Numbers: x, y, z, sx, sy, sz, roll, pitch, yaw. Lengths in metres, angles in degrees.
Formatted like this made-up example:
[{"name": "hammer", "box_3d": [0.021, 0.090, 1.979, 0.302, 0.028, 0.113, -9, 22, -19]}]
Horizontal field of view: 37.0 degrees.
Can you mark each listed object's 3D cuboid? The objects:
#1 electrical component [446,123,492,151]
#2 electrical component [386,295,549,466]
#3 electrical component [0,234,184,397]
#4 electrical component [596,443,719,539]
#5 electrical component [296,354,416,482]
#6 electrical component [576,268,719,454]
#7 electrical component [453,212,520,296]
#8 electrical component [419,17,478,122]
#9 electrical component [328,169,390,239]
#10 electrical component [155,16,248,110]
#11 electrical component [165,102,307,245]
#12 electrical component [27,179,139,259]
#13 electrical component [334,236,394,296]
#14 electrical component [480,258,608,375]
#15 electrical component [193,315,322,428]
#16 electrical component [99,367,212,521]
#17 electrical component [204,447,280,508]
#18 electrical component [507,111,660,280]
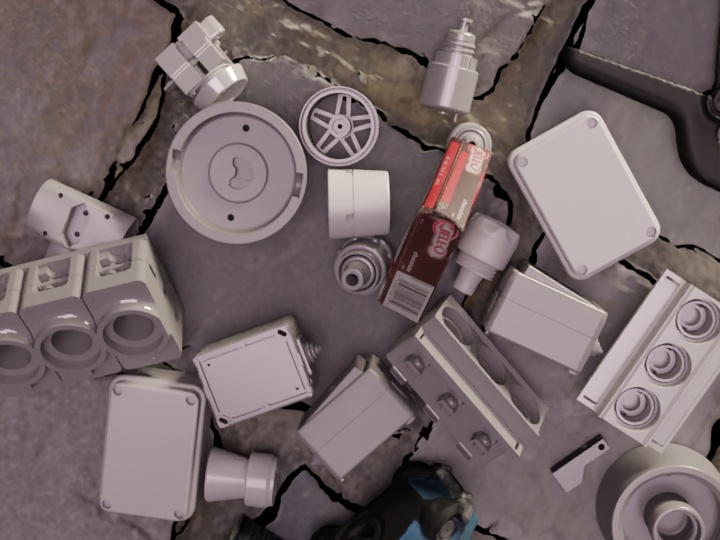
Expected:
[{"name": "electrical component", "box_3d": [0.085, -0.096, 0.829, 0.035, 0.061, 0.035, 0, 97, 3]}, {"name": "electrical component", "box_3d": [0.083, 0.090, 0.851, 0.063, 0.078, 0.121, -39, 94, 29]}, {"name": "electrical component", "box_3d": [-0.224, 0.040, 0.843, 0.150, 0.061, 0.089, -13, 133, 5]}, {"name": "electrical component", "box_3d": [0.247, 0.198, 0.857, 0.108, 0.060, 0.108, 0, 97, 3]}, {"name": "electrical component", "box_3d": [-0.010, 0.118, 0.861, 0.096, 0.061, 0.061, -42, 93, 7]}, {"name": "electrical component", "box_3d": [0.234, 0.069, 0.841, 0.079, 0.063, 0.121, 33, 98, -1]}, {"name": "electrical component", "box_3d": [0.095, -0.011, 0.849, 0.043, 0.043, 0.062, 28, 99, -1]}, {"name": "electrical component", "box_3d": [0.072, -0.156, 0.833, 0.040, 0.040, 0.078, 13, 98, 1]}, {"name": "electrical component", "box_3d": [-0.001, -0.052, 0.844, 0.047, 0.055, 0.055, -1, 97, -1]}, {"name": "electrical component", "box_3d": [-0.122, -0.156, 0.842, 0.066, 0.048, 0.055, -42, 86, 7]}, {"name": "electrical component", "box_3d": [-0.092, -0.076, 0.842, 0.108, 0.060, 0.108, 0, 97, 3]}, {"name": "electrical component", "box_3d": [-0.229, -0.021, 0.865, 0.077, 0.043, 0.079, 24, 98, 0]}, {"name": "electrical component", "box_3d": [0.000, 0.000, 0.844, 0.048, 0.062, 0.048, 3, 105, 11]}, {"name": "electrical component", "box_3d": [0.150, 0.036, 0.842, 0.096, 0.061, 0.061, 25, 98, 0]}, {"name": "electrical component", "box_3d": [-0.075, 0.077, 0.860, 0.096, 0.061, 0.061, -20, 95, 5]}, {"name": "electrical component", "box_3d": [-0.165, 0.141, 0.875, 0.078, 0.057, 0.113, 7, 97, 2]}, {"name": "electrical component", "box_3d": [-0.096, 0.170, 0.881, 0.055, 0.045, 0.045, 6, 97, 2]}, {"name": "electrical component", "box_3d": [0.171, -0.058, 0.831, 0.078, 0.057, 0.113, -29, 95, 6]}]
